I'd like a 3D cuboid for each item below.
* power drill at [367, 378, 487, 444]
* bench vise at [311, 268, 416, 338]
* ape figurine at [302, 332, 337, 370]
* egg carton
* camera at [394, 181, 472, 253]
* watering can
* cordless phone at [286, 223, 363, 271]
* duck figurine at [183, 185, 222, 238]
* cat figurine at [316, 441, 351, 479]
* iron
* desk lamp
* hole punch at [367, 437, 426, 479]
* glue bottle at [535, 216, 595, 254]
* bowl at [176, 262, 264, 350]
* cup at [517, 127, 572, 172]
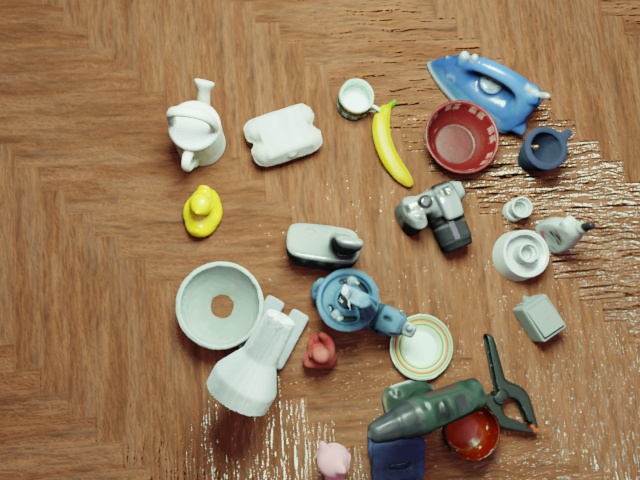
[{"bbox_3d":[0.181,0.311,1.058,0.230,0.208,0.075,-17,84,-8],"label":"power drill"},{"bbox_3d":[0.090,0.116,1.071,0.207,0.219,0.121,8,81,-4],"label":"bench vise"},{"bbox_3d":[0.001,0.220,1.112,0.078,0.092,0.076,-37,87,-9],"label":"ape figurine"},{"bbox_3d":[-0.075,-0.214,1.179,0.150,0.069,0.107,-21,84,-8],"label":"egg carton"},{"bbox_3d":[0.246,-0.041,1.170,0.143,0.100,0.137,-22,84,-8],"label":"camera"},{"bbox_3d":[-0.240,-0.223,1.100,0.101,0.194,0.173,-10,83,-7],"label":"watering can"},{"bbox_3d":[0.010,0.004,1.097,0.147,0.185,0.094,4,81,-5],"label":"cordless phone"},{"bbox_3d":[-0.235,-0.060,1.132,0.077,0.086,0.104,11,81,-4],"label":"duck figurine"},{"bbox_3d":[0.028,0.434,1.071,0.067,0.117,0.128,-6,82,-6],"label":"cat figurine"},{"bbox_3d":[0.352,-0.333,1.202,0.258,0.141,0.119,30,80,-1],"label":"iron"},{"bbox_3d":[-0.107,0.203,1.043,0.118,0.213,0.203,29,80,-1],"label":"desk lamp"},{"bbox_3d":[0.150,0.421,1.099,0.108,0.091,0.101,-5,82,-6],"label":"hole punch"},{"bbox_3d":[0.501,-0.017,1.155,0.037,0.173,0.078,-38,87,-9],"label":"glue bottle"},{"bbox_3d":[-0.192,0.128,1.115,0.167,0.074,0.167,1,82,-5],"label":"bowl"},{"bbox_3d":[0.471,-0.191,1.217,0.118,0.095,0.091,-35,86,-9],"label":"cup"}]
